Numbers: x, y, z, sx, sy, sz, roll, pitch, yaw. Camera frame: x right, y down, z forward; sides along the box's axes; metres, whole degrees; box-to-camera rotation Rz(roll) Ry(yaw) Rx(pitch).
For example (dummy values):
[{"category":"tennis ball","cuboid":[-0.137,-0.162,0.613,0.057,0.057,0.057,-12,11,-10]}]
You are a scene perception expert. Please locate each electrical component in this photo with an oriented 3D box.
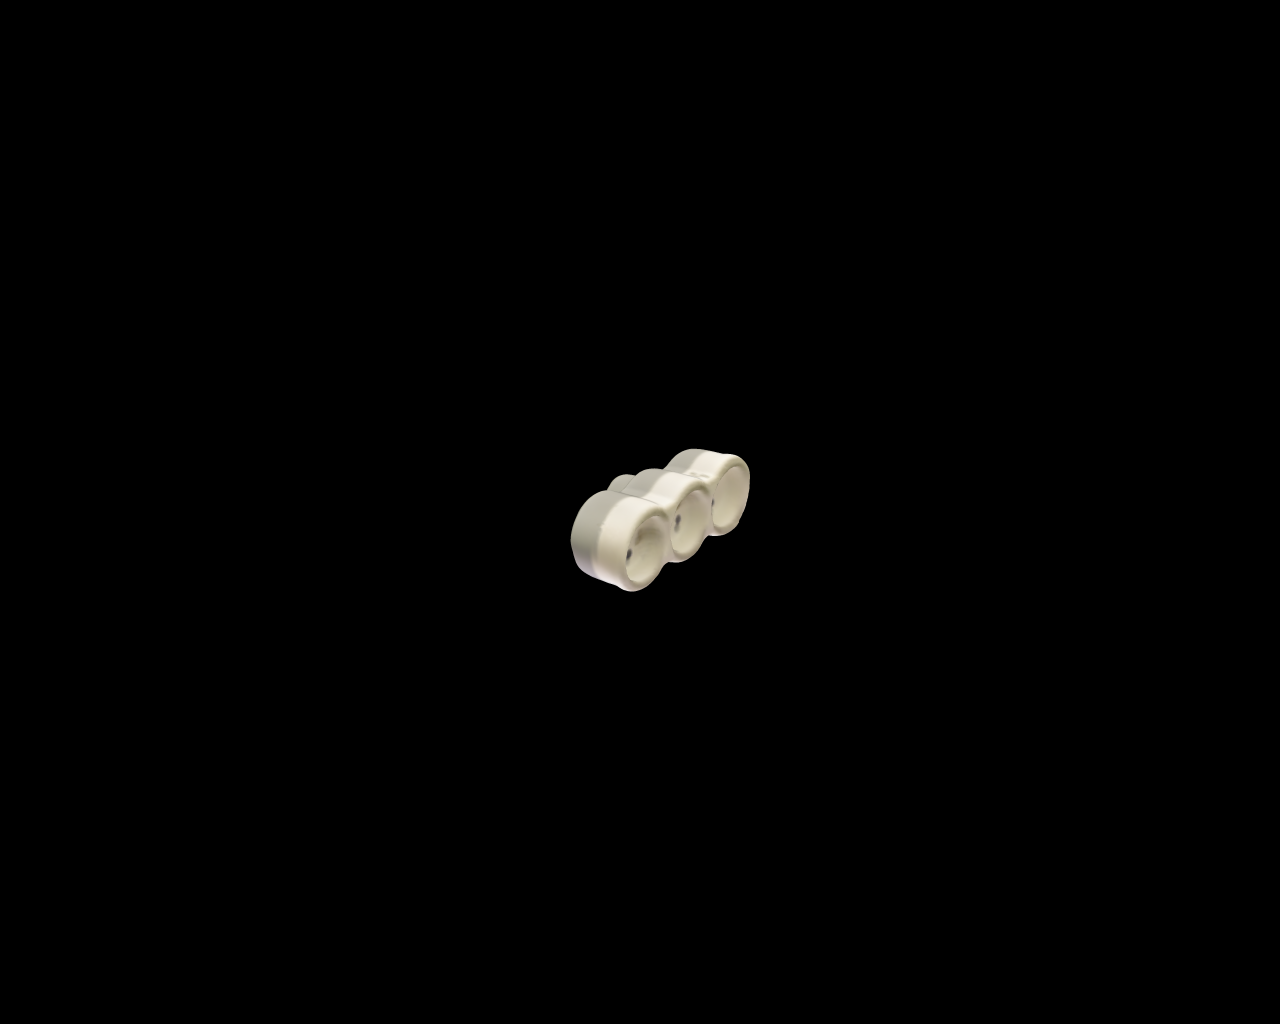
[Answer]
[{"category":"electrical component","cuboid":[0.001,-0.003,0.650,0.074,0.052,0.138,17,29,32]}]
